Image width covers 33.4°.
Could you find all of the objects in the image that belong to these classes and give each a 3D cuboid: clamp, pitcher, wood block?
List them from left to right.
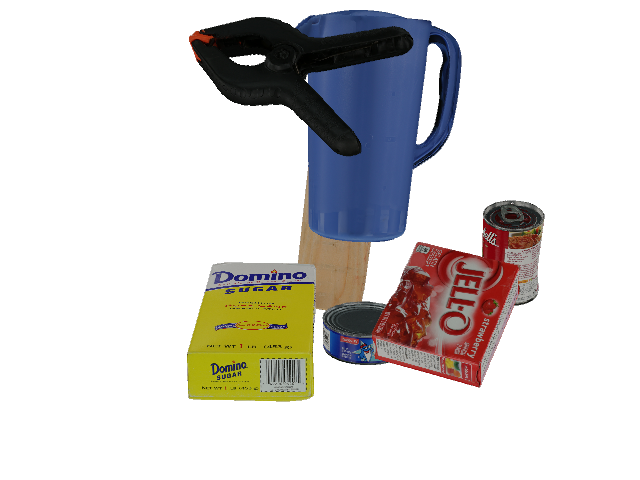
[{"bbox_3d":[-0.016,-0.138,0.822,0.172,0.120,0.039,26,-31,20],"label":"clamp"},{"bbox_3d":[0.023,-0.021,1.373,0.090,0.206,0.090,8,25,3],"label":"wood block"},{"bbox_3d":[0.057,-0.125,1.158,0.149,0.243,0.144,9,12,28],"label":"pitcher"}]

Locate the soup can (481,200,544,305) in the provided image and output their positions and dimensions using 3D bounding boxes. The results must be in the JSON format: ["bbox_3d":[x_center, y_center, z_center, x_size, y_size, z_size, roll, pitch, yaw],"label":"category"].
[{"bbox_3d":[0.218,0.014,1.217,0.068,0.102,0.068,-2,30,1],"label":"soup can"}]

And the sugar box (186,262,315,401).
[{"bbox_3d":[-0.050,0.067,0.853,0.093,0.048,0.176,1,23,0],"label":"sugar box"}]

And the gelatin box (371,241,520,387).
[{"bbox_3d":[0.084,0.046,0.699,0.073,0.089,0.030,14,-39,21],"label":"gelatin box"}]

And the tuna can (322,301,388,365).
[{"bbox_3d":[0.044,0.092,1.061,0.086,0.034,0.086,1,19,0],"label":"tuna can"}]
